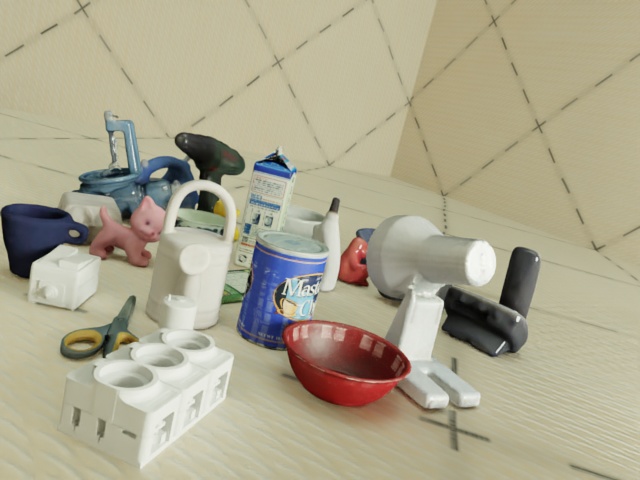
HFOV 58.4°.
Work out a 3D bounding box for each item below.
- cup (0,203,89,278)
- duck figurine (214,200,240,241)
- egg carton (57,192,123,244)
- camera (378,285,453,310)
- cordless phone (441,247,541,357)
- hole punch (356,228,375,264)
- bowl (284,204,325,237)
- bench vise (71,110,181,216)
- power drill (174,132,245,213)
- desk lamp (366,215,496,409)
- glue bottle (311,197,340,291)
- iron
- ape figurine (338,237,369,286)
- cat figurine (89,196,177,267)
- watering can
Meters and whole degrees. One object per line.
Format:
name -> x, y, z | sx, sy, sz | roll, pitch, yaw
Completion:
cup -> -0.387, 0.007, 0.804 | 0.118, 0.095, 0.091 | 13, 13, -3
duck figurine -> -0.216, -0.046, 1.238 | 0.105, 0.086, 0.077 | 1, 18, -46
egg carton -> -0.417, -0.040, 1.033 | 0.107, 0.069, 0.150 | 6, 15, -30
camera -> 0.170, 0.069, 1.123 | 0.137, 0.101, 0.142 | 4, 16, -38
cordless phone -> 0.295, 0.089, 0.975 | 0.147, 0.185, 0.094 | 23, 15, 34
hole punch -> 0.134, 0.030, 1.275 | 0.109, 0.091, 0.100 | 7, 14, -26
bowl -> -0.065, -0.033, 1.370 | 0.167, 0.075, 0.167 | 13, 13, -3
bench vise -> -0.389, -0.145, 1.173 | 0.208, 0.220, 0.121 | 4, 16, -38
power drill -> -0.258, -0.132, 1.288 | 0.075, 0.208, 0.230 | 19, 14, 23
desk lamp -> 0.147, 0.083, 0.776 | 0.118, 0.213, 0.202 | 6, 15, -32
glue bottle -> 0.010, 0.004, 1.066 | 0.077, 0.173, 0.037 | 23, 16, 37
iron -> -0.372, -0.129, 1.304 | 0.118, 0.141, 0.259 | 18, 13, 18
ape figurine -> 0.072, 0.040, 1.162 | 0.076, 0.092, 0.077 | 12, 13, -6
cat figurine -> -0.310, -0.022, 0.962 | 0.128, 0.118, 0.067 | 11, 13, -12
watering can -> -0.166, 0.017, 0.773 | 0.101, 0.194, 0.172 | 5, 15, -34
